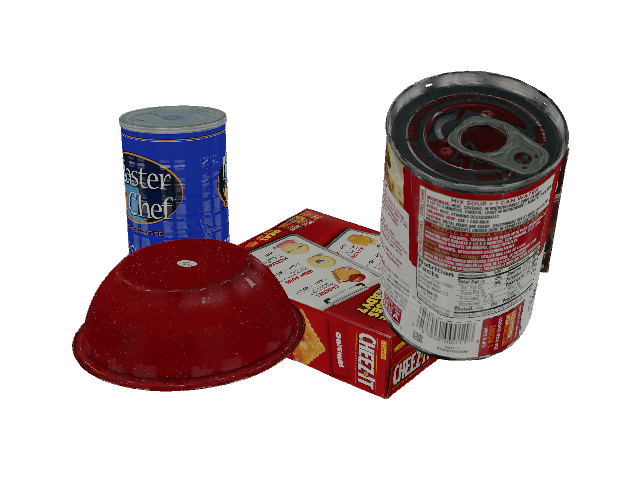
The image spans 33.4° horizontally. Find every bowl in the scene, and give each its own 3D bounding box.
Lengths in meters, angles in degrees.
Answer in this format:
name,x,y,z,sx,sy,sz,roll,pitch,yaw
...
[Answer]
name,x,y,z,sx,sy,sz,roll,pitch,yaw
bowl,-0.091,0.040,0.733,0.162,0.055,0.162,-2,22,1

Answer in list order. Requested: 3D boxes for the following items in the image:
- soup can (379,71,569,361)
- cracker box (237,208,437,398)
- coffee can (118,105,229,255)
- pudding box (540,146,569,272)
name,x,y,z,sx,sy,sz,roll,pitch,yaw
soup can,0.059,-0.007,0.432,0.068,0.068,0.102,0,-44,1
cracker box,0.020,0.052,0.987,0.214,0.072,0.163,19,32,33
coffee can,-0.141,-0.054,1.045,0.103,0.140,0.103,0,18,0
pudding box,0.104,-0.029,0.722,0.113,0.090,0.039,3,22,-5
